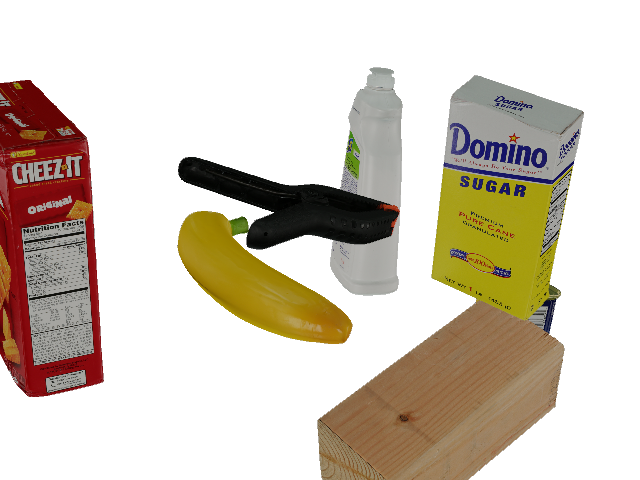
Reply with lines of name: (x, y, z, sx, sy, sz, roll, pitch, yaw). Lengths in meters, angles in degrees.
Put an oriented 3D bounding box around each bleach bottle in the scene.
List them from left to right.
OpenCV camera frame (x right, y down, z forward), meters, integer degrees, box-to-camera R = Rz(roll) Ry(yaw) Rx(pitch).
bleach bottle: (0.060, -0.070, 1.226, 0.068, 0.251, 0.103, -2, 23, -19)

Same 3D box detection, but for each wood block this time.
wood block: (0.104, 0.148, 0.916, 0.205, 0.090, 0.091, -32, 50, -27)

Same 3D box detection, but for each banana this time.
banana: (-0.048, 0.016, 0.681, 0.069, 0.037, 0.198, -9, 25, -21)

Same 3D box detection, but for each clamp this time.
clamp: (-0.012, -0.024, 0.973, 0.209, 0.036, 0.165, 9, 21, -27)

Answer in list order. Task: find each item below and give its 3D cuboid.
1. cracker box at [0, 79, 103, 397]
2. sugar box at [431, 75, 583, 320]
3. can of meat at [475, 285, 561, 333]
cracker box: (-0.239, -0.004, 0.869, 0.072, 0.214, 0.164, -12, 28, -26)
sugar box: (0.140, -0.031, 0.826, 0.093, 0.176, 0.048, 24, 45, 28)
can of meat: (0.207, 0.080, 1.149, 0.057, 0.084, 0.102, 2, 17, -23)
